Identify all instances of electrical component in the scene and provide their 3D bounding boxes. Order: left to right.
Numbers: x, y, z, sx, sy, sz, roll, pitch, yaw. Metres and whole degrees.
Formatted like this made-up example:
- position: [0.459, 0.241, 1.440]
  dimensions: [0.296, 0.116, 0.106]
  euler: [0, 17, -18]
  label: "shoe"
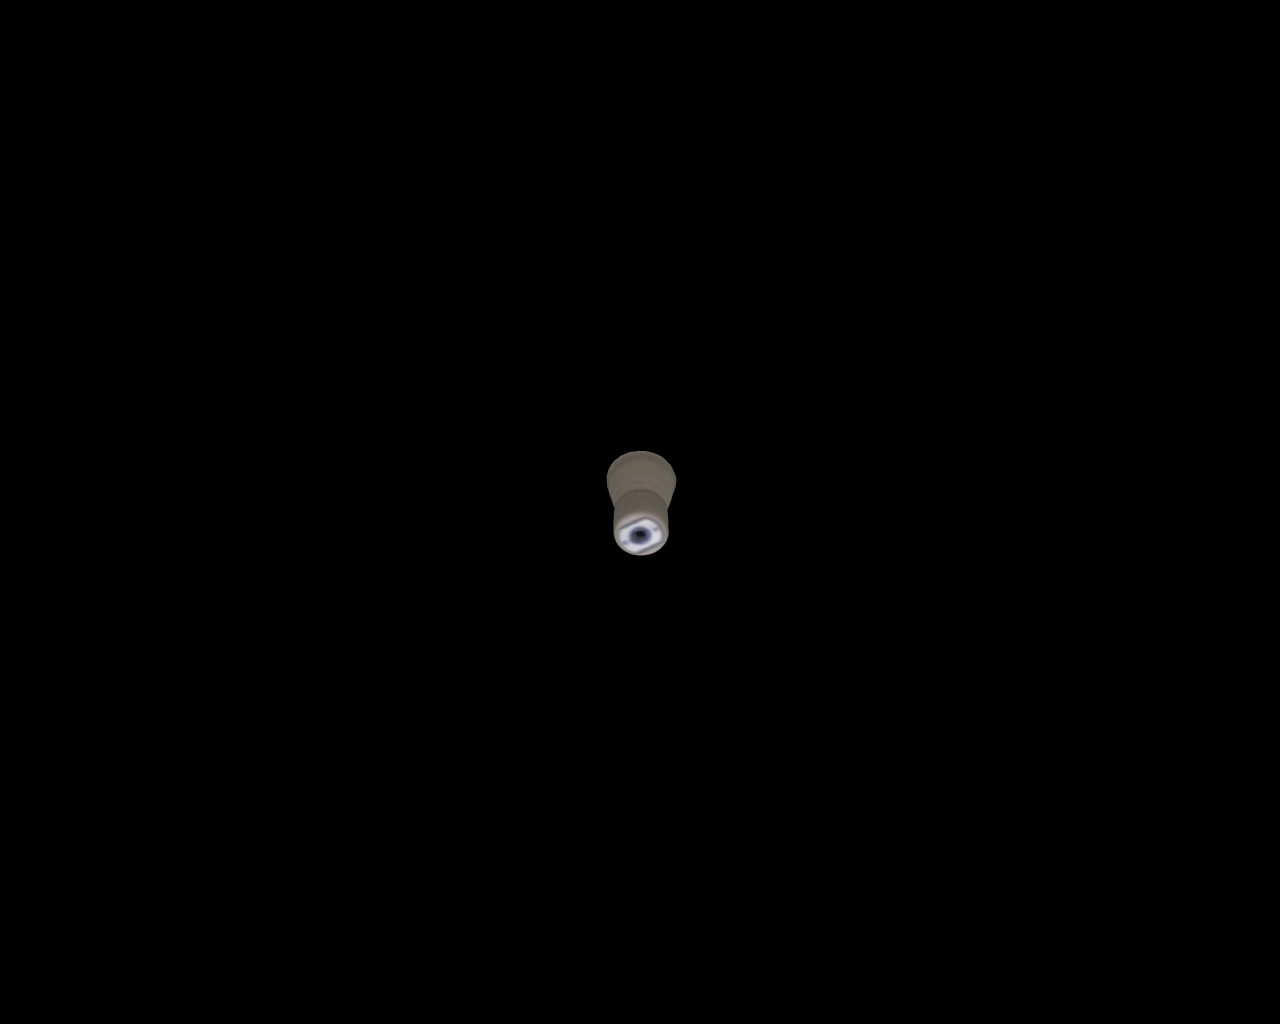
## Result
- position: [0.001, -0.003, 0.650]
  dimensions: [0.044, 0.044, 0.065]
  euler: [0, 34, 0]
  label: "electrical component"
